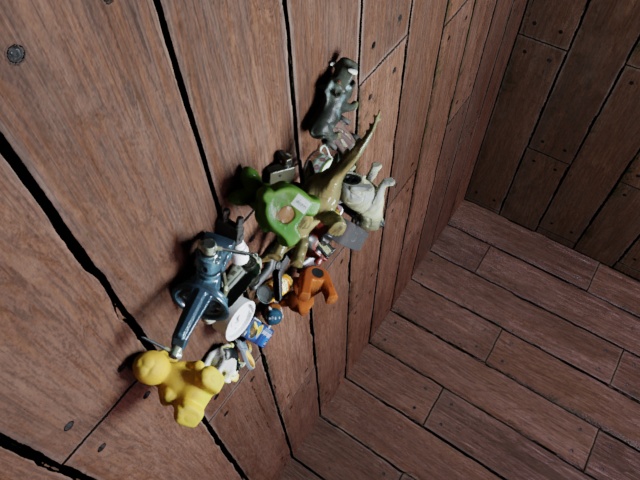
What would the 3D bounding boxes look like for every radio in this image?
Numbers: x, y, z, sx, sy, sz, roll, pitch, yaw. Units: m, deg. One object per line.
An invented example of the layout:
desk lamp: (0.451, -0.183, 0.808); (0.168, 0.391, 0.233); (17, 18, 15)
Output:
radio: (0.055, -0.034, 1.563); (0.073, 0.131, 0.229); (-61, 161, 4)

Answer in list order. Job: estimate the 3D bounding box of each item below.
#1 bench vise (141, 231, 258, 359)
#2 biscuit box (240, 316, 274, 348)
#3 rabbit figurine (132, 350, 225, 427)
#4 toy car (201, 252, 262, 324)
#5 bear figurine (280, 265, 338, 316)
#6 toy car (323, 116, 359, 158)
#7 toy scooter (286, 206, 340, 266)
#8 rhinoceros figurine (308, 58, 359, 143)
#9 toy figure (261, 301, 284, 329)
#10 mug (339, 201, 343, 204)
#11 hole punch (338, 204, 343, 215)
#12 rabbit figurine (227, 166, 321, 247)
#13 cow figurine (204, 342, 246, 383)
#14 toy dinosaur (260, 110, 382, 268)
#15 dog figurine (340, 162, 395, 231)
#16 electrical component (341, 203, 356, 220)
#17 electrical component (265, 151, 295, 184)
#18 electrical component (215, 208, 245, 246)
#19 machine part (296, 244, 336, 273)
bench vise: (-0.231, 0.110, 1.032); (0.223, 0.129, 0.241); (-55, -168, 53)
biscuit box: (-0.184, 0.235, 1.437); (0.059, 0.063, 0.202); (-55, 160, -10)
rabbit figurine: (-0.301, 0.273, 1.091); (0.122, 0.173, 0.162); (-58, -155, -6)
toy car: (-0.202, 0.108, 1.230); (0.202, 0.056, 0.073); (-50, 152, -34)
bear figurine: (-0.040, 0.168, 1.555); (0.132, 0.120, 0.195); (-101, -151, -43)
toy car: (0.065, -0.256, 1.406); (0.089, 0.053, 0.202); (-58, 162, 0)
toy scooter: (-0.003, -0.004, 1.314); (0.075, 0.135, 0.184); (34, 96, -32)
rhinoceros figurine: (0.028, -0.316, 1.213); (0.112, 0.073, 0.190); (6, 113, -58)
toy figure: (-0.128, 0.197, 1.452); (0.058, 0.064, 0.154); (-25, -172, -9)
mug: (0.045, -0.159, 1.437); (0.107, 0.081, 0.109); (47, 51, -57)
hole punch: (-0.020, -0.077, 1.405); (0.115, 0.092, 0.142); (29, 101, -40)
rabbit figurine: (-0.110, -0.073, 1.100); (0.159, 0.170, 0.121); (26, 91, -29)
cow figurine: (-0.243, 0.317, 1.402); (0.098, 0.068, 0.167); (-62, 162, -14)
toy dinosaur: (-0.009, -0.091, 1.212); (0.471, 0.105, 0.199); (-42, -145, 35)
dog figurine: (0.100, -0.092, 1.407); (0.172, 0.121, 0.190); (-3, 132, -14)
electrical component: (0.090, -0.104, 1.553); (0.058, 0.115, 0.134); (-58, -156, -5)
electrical component: (-0.087, -0.146, 1.190); (0.078, 0.045, 0.102); (-22, 143, -18)
electrical component: (-0.182, -0.017, 1.092); (0.021, 0.063, 0.094); (-38, 151, -48)
machine part: (-0.022, 0.048, 1.588); (0.139, 0.084, 0.039); (-44, -172, -21)
